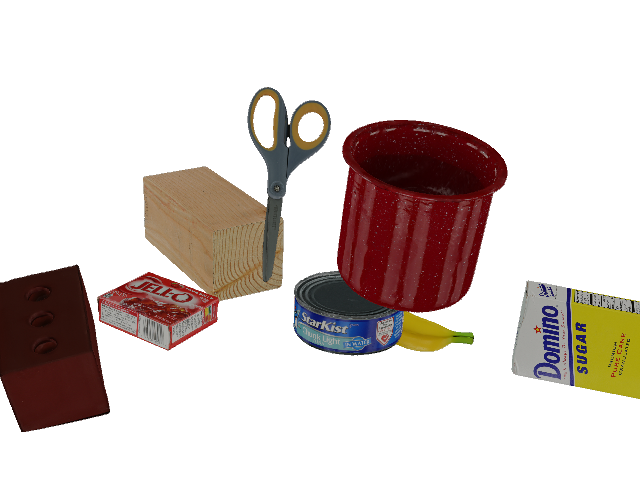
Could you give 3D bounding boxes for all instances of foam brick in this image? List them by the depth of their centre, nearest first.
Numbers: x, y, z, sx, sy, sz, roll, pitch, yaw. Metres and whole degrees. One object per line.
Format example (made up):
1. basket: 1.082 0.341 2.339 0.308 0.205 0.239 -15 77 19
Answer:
1. foam brick: -0.157 0.063 0.622 0.053 0.051 0.078 -13 42 -10

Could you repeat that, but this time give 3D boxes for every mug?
1. mug: 0.060 -0.018 0.624 0.093 0.081 0.117 25 36 25

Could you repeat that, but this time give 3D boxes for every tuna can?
1. tuna can: 0.022 0.055 0.819 0.086 0.034 0.086 2 21 -1

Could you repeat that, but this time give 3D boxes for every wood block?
1. wood block: -0.133 -0.013 1.288 0.090 0.090 0.206 -12 26 -29

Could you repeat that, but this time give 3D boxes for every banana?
1. banana: 0.075 0.079 1.152 0.069 0.037 0.198 4 18 -38

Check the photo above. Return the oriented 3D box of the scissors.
1. scissors: -0.027 -0.062 1.106 0.096 0.202 0.016 -8 -7 -8

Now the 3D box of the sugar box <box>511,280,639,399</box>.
1. sugar box: 0.285 0.103 1.062 0.176 0.093 0.048 9 22 8

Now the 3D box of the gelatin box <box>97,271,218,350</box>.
1. gelatin box: -0.152 0.064 1.002 0.089 0.030 0.073 19 27 28
